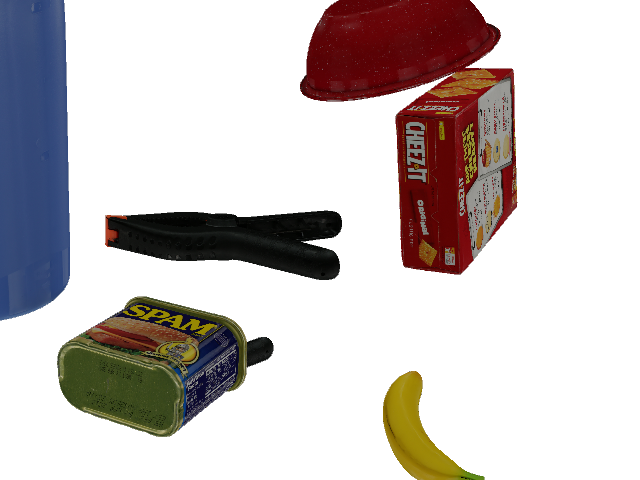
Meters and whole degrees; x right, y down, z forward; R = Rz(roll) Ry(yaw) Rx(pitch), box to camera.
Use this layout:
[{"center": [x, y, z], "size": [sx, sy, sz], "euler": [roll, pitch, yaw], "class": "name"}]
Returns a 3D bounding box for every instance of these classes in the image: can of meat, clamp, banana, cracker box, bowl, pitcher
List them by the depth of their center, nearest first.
[{"center": [-0.228, -0.071, 0.670], "size": [0.149, 0.243, 0.145], "euler": [-4, 26, -11], "class": "pitcher"}, {"center": [-0.114, 0.084, 0.723], "size": [0.102, 0.057, 0.083], "euler": [12, 22, 23], "class": "can of meat"}, {"center": [0.054, -0.164, 0.827], "size": [0.162, 0.055, 0.162], "euler": [-15, 23, 6], "class": "bowl"}, {"center": [-0.078, 0.000, 0.901], "size": [0.210, 0.036, 0.164], "euler": [2, 13, -5], "class": "clamp"}, {"center": [0.097, 0.191, 1.077], "size": [0.069, 0.037, 0.198], "euler": [10, 24, -20], "class": "banana"}, {"center": [0.147, -0.080, 1.122], "size": [0.072, 0.164, 0.213], "euler": [5, 22, 25], "class": "cracker box"}, {"center": [-0.131, 0.140, 1.123], "size": [0.120, 0.039, 0.171], "euler": [-10, 19, 36], "class": "clamp"}]
